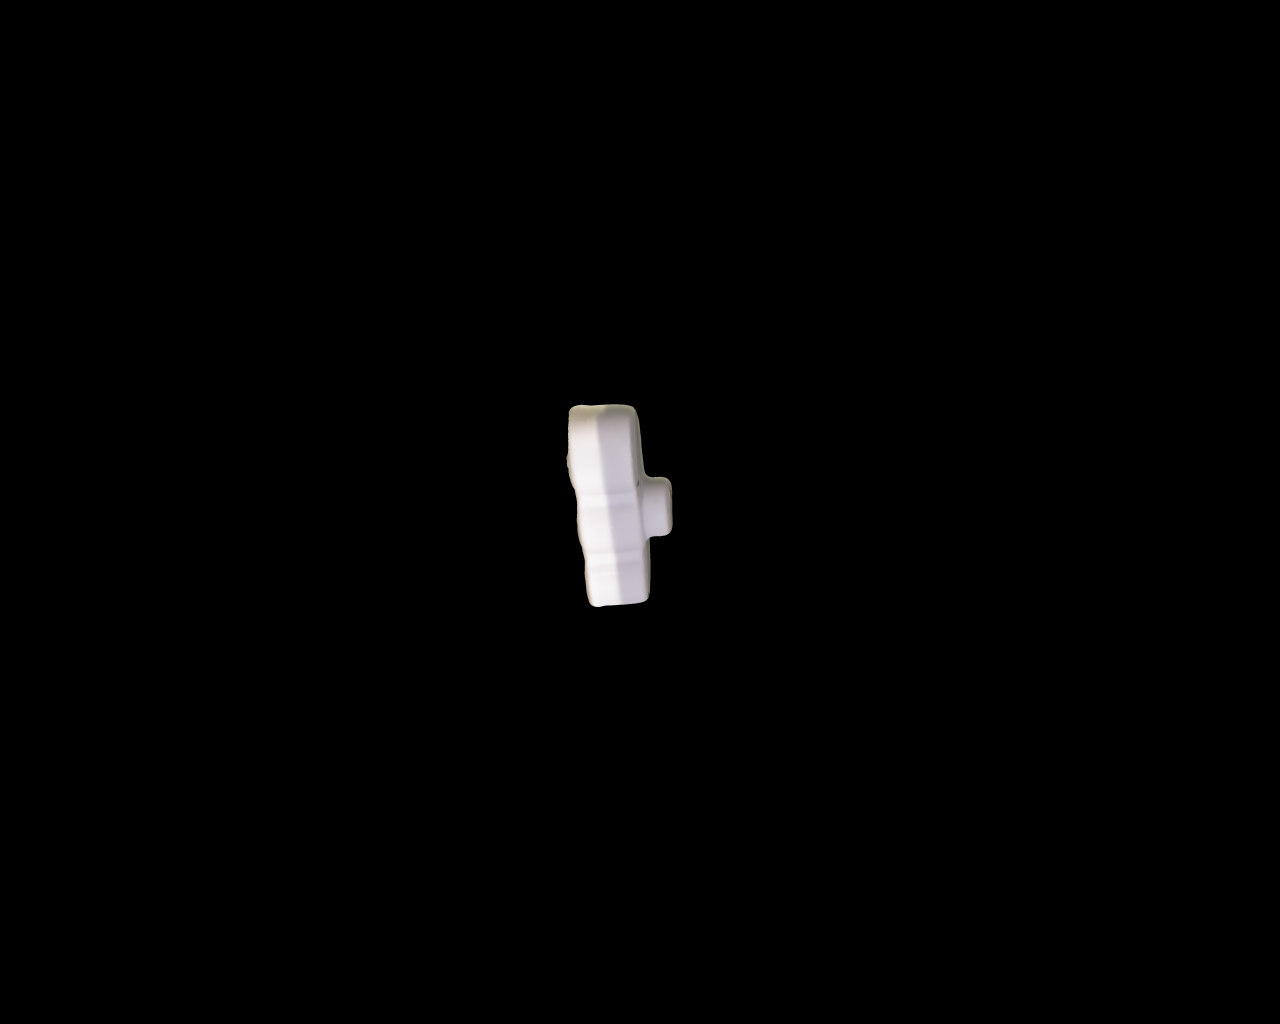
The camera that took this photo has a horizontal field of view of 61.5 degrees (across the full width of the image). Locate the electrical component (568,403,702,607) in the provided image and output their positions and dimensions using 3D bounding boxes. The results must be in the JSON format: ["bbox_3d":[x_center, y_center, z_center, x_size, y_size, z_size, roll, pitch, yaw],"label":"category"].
[{"bbox_3d":[0.001,-0.003,0.650,0.074,0.138,0.052,-3,36,2],"label":"electrical component"}]
